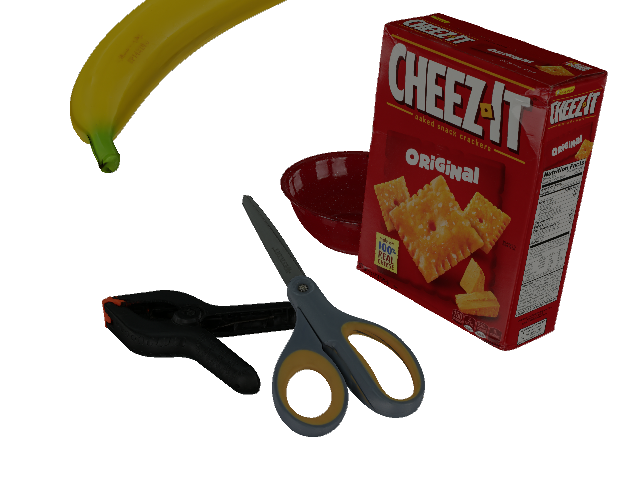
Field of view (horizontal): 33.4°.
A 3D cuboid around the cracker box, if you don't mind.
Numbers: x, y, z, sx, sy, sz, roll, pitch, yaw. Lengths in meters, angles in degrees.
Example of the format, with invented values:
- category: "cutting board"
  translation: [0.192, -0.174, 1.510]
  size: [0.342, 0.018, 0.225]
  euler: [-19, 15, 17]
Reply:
- category: "cracker box"
  translation: [0.112, -0.046, 0.812]
  size: [0.071, 0.214, 0.164]
  euler: [-19, 36, -38]

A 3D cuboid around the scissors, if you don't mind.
- category: "scissors"
  translation: [-0.021, 0.046, 0.655]
  size: [0.096, 0.016, 0.202]
  euler: [-32, 53, -26]

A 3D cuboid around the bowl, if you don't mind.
- category: "bowl"
  translation: [0.040, -0.030, 1.032]
  size: [0.162, 0.055, 0.162]
  euler: [3, 28, -2]

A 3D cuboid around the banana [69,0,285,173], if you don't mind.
- category: "banana"
  translation: [-0.069, -0.108, 0.566]
  size: [0.070, 0.197, 0.037]
  euler: [31, -28, 20]

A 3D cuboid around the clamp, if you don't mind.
- category: "clamp"
  translation: [-0.099, 0.071, 0.903]
  size: [0.172, 0.039, 0.120]
  euler: [17, 26, 22]
